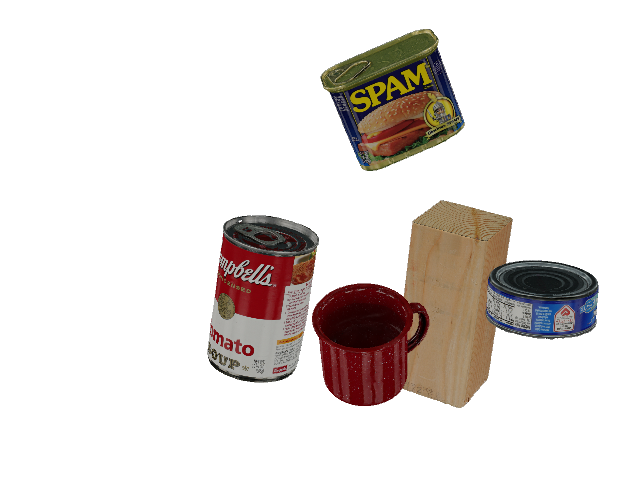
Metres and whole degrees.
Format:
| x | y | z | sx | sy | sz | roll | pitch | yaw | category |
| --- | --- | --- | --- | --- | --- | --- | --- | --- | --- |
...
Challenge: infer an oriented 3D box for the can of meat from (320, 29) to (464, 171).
| x | y | z | sx | sy | sz | roll | pitch | yaw | category |
| --- | --- | --- | --- | --- | --- | --- | --- | --- | --- |
| 0.063 | -0.117 | 0.900 | 0.102 | 0.084 | 0.057 | -23 | 26 | 4 | can of meat |

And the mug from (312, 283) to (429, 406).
| x | y | z | sx | sy | sz | roll | pitch | yaw | category |
| --- | --- | --- | --- | --- | --- | --- | --- | --- | --- |
| 0.051 | 0.096 | 1.008 | 0.117 | 0.081 | 0.093 | -23 | 42 | -21 | mug |

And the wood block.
| x | y | z | sx | sy | sz | roll | pitch | yaw | category |
| --- | --- | --- | --- | --- | --- | --- | --- | --- | --- |
| 0.150 | 0.072 | 1.218 | 0.090 | 0.206 | 0.090 | 16 | 25 | 25 | wood block |

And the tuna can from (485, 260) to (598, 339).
| x | y | z | sx | sy | sz | roll | pitch | yaw | category |
| --- | --- | --- | --- | --- | --- | --- | --- | --- | --- |
| 0.172 | 0.044 | 0.831 | 0.086 | 0.034 | 0.086 | 0 | 19 | 0 | tuna can |

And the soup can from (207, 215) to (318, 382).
| x | y | z | sx | sy | sz | roll | pitch | yaw | category |
| --- | --- | --- | --- | --- | --- | --- | --- | --- | --- |
| -0.042 | 0.041 | 0.762 | 0.068 | 0.102 | 0.068 | 8 | 21 | -3 | soup can |
